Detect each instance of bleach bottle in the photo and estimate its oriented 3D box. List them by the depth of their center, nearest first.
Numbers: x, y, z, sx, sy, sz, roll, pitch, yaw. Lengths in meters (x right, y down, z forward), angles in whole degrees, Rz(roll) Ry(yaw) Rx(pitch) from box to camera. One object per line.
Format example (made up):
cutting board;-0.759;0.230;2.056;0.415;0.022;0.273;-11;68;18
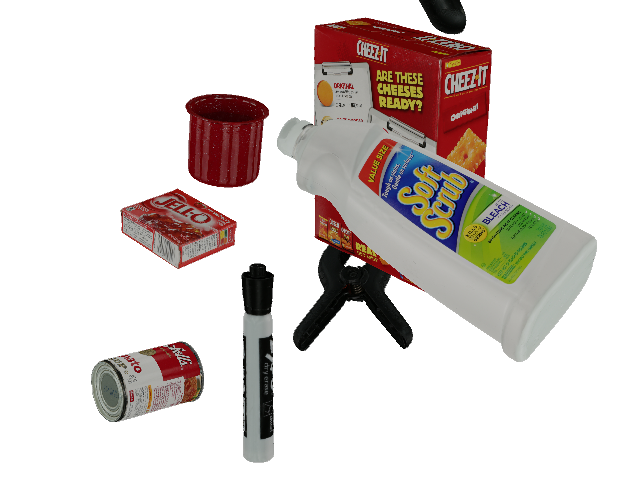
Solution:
bleach bottle;0.067;-0.019;0.777;0.251;0.068;0.102;31;58;25

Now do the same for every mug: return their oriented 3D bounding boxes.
mug;-0.105;-0.116;1.213;0.093;0.081;0.117;11;27;8

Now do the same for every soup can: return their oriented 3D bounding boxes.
soup can;-0.186;0.151;1.147;0.102;0.068;0.069;-10;7;-41

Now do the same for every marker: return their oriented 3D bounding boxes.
marker;-0.037;0.073;0.631;0.020;0.121;0.020;1;15;0

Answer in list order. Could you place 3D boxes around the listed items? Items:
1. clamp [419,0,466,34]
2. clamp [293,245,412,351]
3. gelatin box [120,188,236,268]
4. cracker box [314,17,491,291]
clamp;0.043;-0.244;0.724;0.209;0.164;0.036;25;-22;-15
clamp;0.045;0.051;1.123;0.120;0.171;0.039;8;-40;8
gelatin box;-0.137;-0.014;1.030;0.089;0.030;0.073;30;37;34
cracker box;0.070;-0.080;0.965;0.071;0.214;0.164;-18;30;-36
